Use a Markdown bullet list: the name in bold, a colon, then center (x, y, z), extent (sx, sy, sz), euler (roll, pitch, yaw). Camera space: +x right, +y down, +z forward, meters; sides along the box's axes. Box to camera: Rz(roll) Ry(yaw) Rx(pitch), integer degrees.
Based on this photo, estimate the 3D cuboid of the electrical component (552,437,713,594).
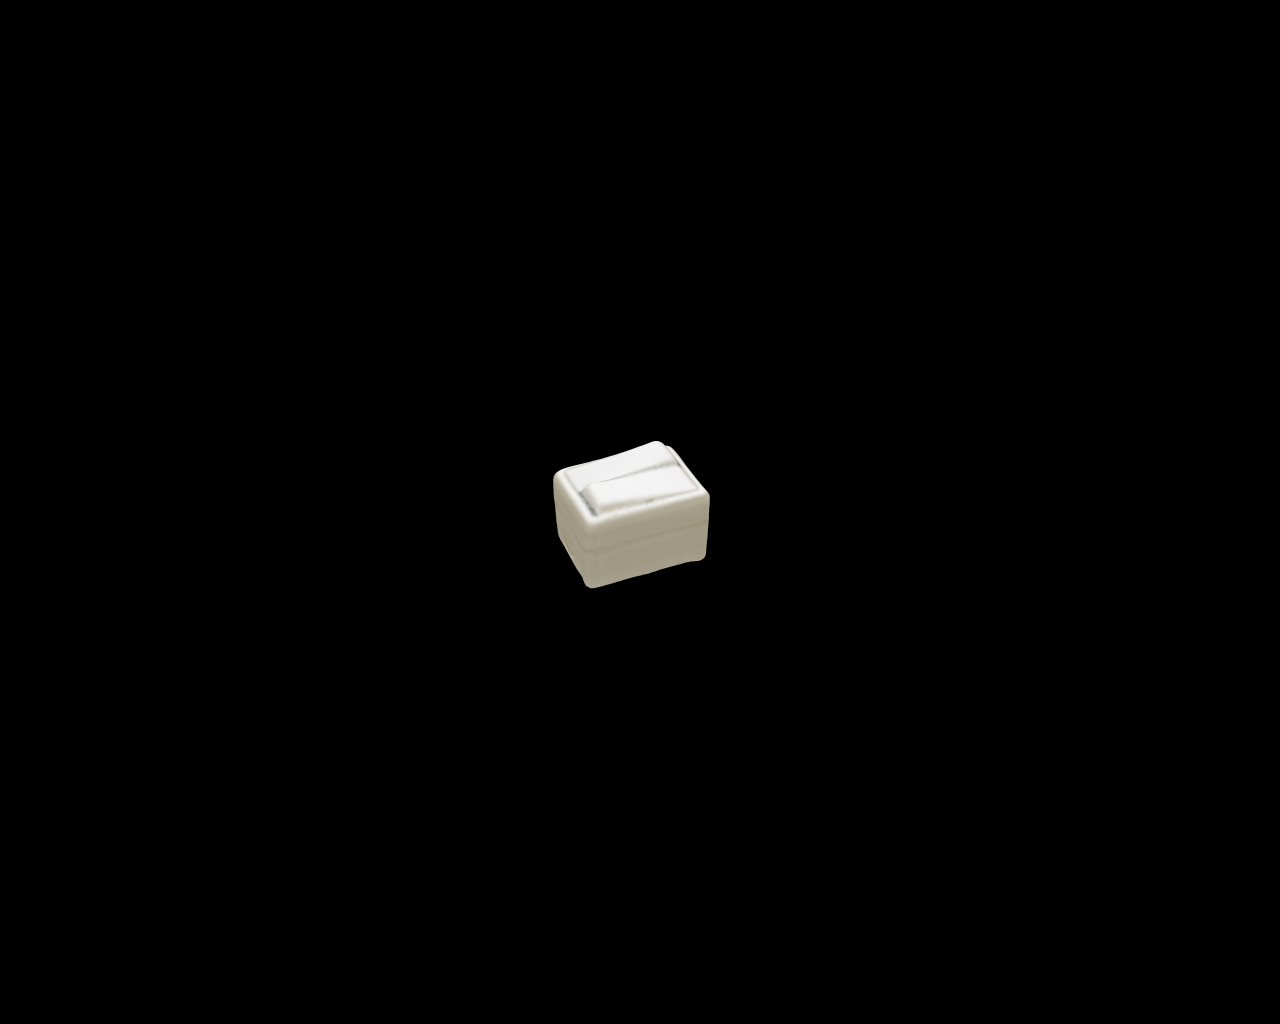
- **electrical component**: center (0.001, -0.003, 0.650), extent (0.096, 0.061, 0.062), euler (-14, 40, -17)
